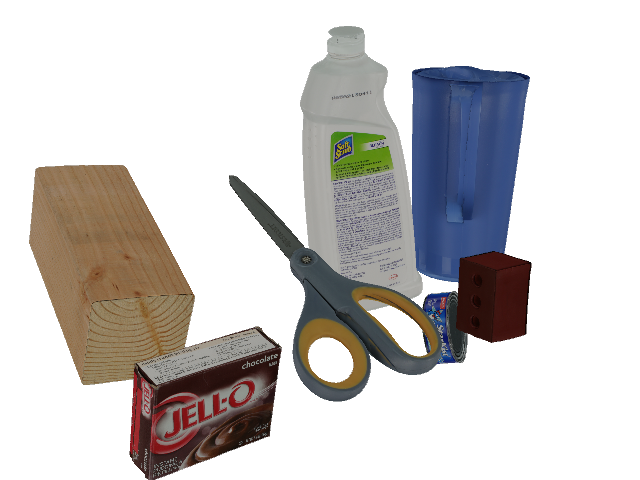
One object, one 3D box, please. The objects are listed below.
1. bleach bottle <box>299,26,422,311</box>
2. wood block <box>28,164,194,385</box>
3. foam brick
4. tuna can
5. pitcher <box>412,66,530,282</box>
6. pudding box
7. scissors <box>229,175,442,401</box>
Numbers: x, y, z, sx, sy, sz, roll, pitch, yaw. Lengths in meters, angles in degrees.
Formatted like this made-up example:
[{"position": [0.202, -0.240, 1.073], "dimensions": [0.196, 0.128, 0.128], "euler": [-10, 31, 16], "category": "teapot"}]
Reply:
[{"position": [0.035, -0.062, 0.929], "dimensions": [0.102, 0.251, 0.068], "euler": [-14, 29, -19], "category": "bleach bottle"}, {"position": [-0.193, 0.023, 0.960], "dimensions": [0.090, 0.091, 0.206], "euler": [-4, 36, -28], "category": "wood block"}, {"position": [0.172, 0.056, 1.064], "dimensions": [0.051, 0.078, 0.053], "euler": [-12, 19, -36], "category": "foam brick"}, {"position": [0.148, 0.104, 1.272], "dimensions": [0.034, 0.086, 0.086], "euler": [-7, -2, 21], "category": "tuna can"}, {"position": [0.164, -0.077, 1.233], "dimensions": [0.149, 0.243, 0.145], "euler": [-8, 18, -33], "category": "pitcher"}, {"position": [-0.088, 0.122, 0.812], "dimensions": [0.113, 0.090, 0.039], "euler": [-16, 39, -36], "category": "pudding box"}, {"position": [-0.017, 0.030, 0.665], "dimensions": [0.202, 0.016, 0.096], "euler": [33, 55, 27], "category": "scissors"}]
